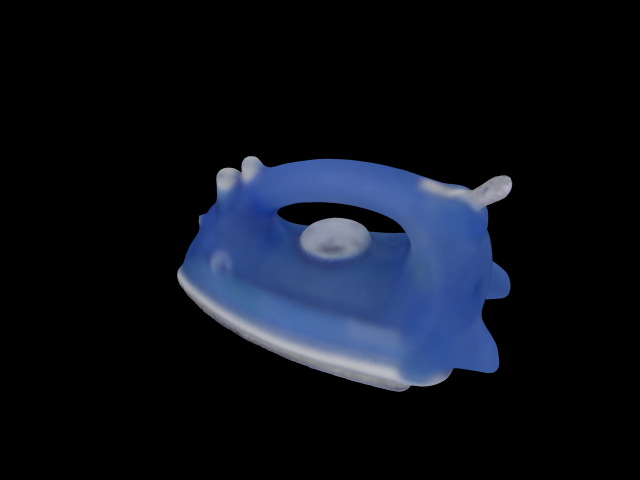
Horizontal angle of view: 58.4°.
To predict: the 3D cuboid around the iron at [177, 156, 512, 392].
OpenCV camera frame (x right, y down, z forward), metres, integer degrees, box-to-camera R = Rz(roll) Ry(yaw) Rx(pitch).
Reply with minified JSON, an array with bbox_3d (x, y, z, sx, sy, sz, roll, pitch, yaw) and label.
[{"bbox_3d":[0.004,0.001,0.400,0.257,0.141,0.119,11,36,16],"label":"iron"}]
